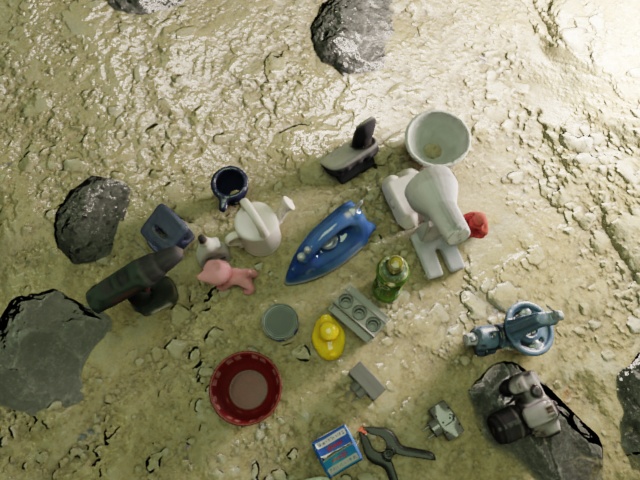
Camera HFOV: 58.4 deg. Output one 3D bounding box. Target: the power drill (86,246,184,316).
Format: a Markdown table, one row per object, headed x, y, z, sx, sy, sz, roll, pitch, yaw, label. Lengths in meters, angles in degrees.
| x | y | z | sx | sy | sz | roll | pitch | yaw | label |
| --- | --- | --- | --- | --- | --- | --- | --- | --- | --- |
| -0.390 | 0.099 | 1.280 | 0.230 | 0.208 | 0.075 | -27 | 72 | -8 | power drill |

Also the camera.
| x | y | z | sx | sy | sz | roll | pitch | yaw | label |
| --- | --- | --- | --- | --- | --- | --- | --- | --- | --- |
| 0.428 | 0.369 | 1.232 | 0.137 | 0.101 | 0.143 | -21 | 72 | -6 | camera |

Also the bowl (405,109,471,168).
| x | y | z | sx | sy | sz | roll | pitch | yaw | label |
| --- | --- | --- | --- | --- | --- | --- | --- | --- | --- |
| 0.295 | -0.245 | 1.462 | 0.167 | 0.075 | 0.167 | 0 | 71 | 1 | bowl |

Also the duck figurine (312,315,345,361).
| x | y | z | sx | sy | sz | roll | pitch | yaw | label |
| --- | --- | --- | --- | --- | --- | --- | --- | --- | --- |
| 0.019 | 0.218 | 1.298 | 0.077 | 0.086 | 0.104 | -8 | 71 | -2 | duck figurine |

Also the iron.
| x | y | z | sx | sy | sz | roll | pitch | yaw | label |
| --- | --- | --- | --- | --- | --- | --- | --- | --- | --- |
| 0.012 | 0.005 | 1.343 | 0.258 | 0.141 | 0.118 | -41 | 75 | -12 | iron |

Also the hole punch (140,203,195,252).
| x | y | z | sx | sy | sz | roll | pitch | yaw | label |
| --- | --- | --- | --- | --- | --- | --- | --- | --- | --- |
| -0.371 | -0.017 | 1.382 | 0.108 | 0.091 | 0.101 | 41 | 76 | 14 | hole punch |

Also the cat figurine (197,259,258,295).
| x | y | z | sx | sy | sz | roll | pitch | yaw | label |
| --- | --- | --- | --- | --- | --- | --- | --- | --- | --- |
| -0.215 | 0.079 | 1.332 | 0.127 | 0.118 | 0.067 | 4 | 71 | 2 | cat figurine |

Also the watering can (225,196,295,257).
| x | y | z | sx | sy | sz | roll | pitch | yaw | label |
| --- | --- | --- | --- | --- | --- | --- | --- | --- | --- |
| -0.143 | -0.043 | 1.334 | 0.100 | 0.194 | 0.173 | 35 | 75 | 12 | watering can |

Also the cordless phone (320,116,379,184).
| x | y | z | sx | sy | sz | roll | pitch | yaw | label |
| --- | --- | --- | --- | --- | --- | --- | --- | --- | --- |
| 0.075 | -0.231 | 1.401 | 0.148 | 0.185 | 0.094 | -37 | 74 | -11 | cordless phone |

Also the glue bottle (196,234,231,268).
| x | y | z | sx | sy | sz | roll | pitch | yaw | label |
| --- | --- | --- | --- | --- | --- | --- | --- | --- | --- |
| -0.256 | 0.020 | 1.324 | 0.078 | 0.173 | 0.037 | -22 | 72 | -6 | glue bottle |

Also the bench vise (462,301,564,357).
| x | y | z | sx | sy | sz | roll | pitch | yaw | label |
| --- | --- | --- | --- | --- | --- | --- | --- | --- | --- |
| 0.423 | 0.204 | 1.227 | 0.207 | 0.220 | 0.121 | -27 | 72 | -8 | bench vise |

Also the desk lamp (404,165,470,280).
| x | y | z | sx | sy | sz | roll | pitch | yaw | label |
| --- | --- | --- | --- | --- | --- | --- | --- | --- | --- |
| 0.275 | -0.041 | 1.317 | 0.118 | 0.213 | 0.203 | -19 | 71 | -5 | desk lamp |

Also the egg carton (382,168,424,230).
| x | y | z | sx | sy | sz | roll | pitch | yaw | label |
| --- | --- | --- | --- | --- | --- | --- | --- | --- | --- |
| 0.220 | -0.102 | 1.416 | 0.107 | 0.069 | 0.150 | -23 | 72 | -7 | egg carton |

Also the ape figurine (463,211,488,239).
| x | y | z | sx | sy | sz | roll | pitch | yaw | label |
| --- | --- | --- | --- | --- | --- | --- | --- | --- | --- |
| 0.374 | -0.041 | 1.380 | 0.077 | 0.092 | 0.076 | 43 | 77 | 14 | ape figurine |

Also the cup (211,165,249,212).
| x | y | z | sx | sy | sz | roll | pitch | yaw | label |
| --- | --- | --- | --- | --- | --- | --- | --- | --- | --- |
| -0.219 | -0.112 | 1.411 | 0.091 | 0.095 | 0.118 | 11 | 71 | 5 | cup |
